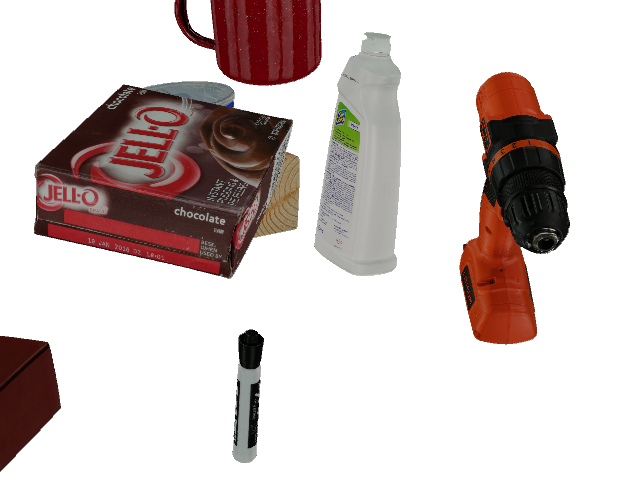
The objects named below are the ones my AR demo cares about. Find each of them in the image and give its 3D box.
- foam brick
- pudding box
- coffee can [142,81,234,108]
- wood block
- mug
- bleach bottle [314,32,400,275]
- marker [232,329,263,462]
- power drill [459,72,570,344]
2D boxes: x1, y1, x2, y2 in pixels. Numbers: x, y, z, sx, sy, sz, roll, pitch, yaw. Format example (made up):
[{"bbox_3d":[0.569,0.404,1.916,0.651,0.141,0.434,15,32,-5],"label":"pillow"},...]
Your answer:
[{"bbox_3d":[-0.210,0.102,0.675,0.053,0.051,0.078,6,29,22],"label":"foam brick"},{"bbox_3d":[-0.068,-0.031,0.490,0.090,0.039,0.113,13,26,4],"label":"pudding box"},{"bbox_3d":[-0.128,-0.071,1.013,0.103,0.140,0.103,-3,22,1],"label":"coffee can"},{"bbox_3d":[-0.119,-0.077,1.285,0.090,0.090,0.206,-12,25,-33],"label":"wood block"},{"bbox_3d":[-0.053,-0.169,0.804,0.117,0.081,0.093,2,34,5],"label":"mug"},{"bbox_3d":[0.050,-0.095,1.154,0.067,0.251,0.103,-7,24,-33],"label":"bleach bottle"},{"bbox_3d":[-0.055,0.118,0.810,0.020,0.121,0.020,4,32,-3],"label":"marker"},{"bbox_3d":[0.148,-0.009,0.821,0.057,0.188,0.184,1,42,0],"label":"power drill"}]
